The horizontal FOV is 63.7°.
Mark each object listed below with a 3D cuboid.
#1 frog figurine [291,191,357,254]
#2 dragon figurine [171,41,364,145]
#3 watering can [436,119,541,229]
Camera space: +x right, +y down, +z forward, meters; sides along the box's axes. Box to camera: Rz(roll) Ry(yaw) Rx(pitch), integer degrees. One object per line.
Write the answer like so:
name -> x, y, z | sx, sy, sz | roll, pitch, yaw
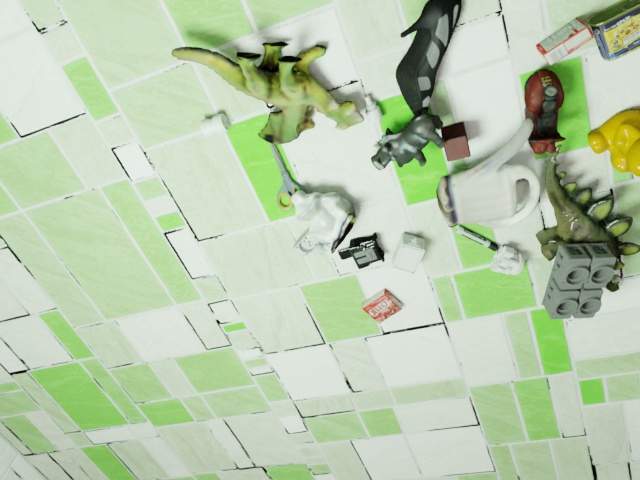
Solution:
frog figurine -> 0.004, -0.064, 1.273 | 0.160, 0.134, 0.125 | 35, 48, 14
dragon figurine -> -0.105, -0.308, 1.131 | 0.410, 0.237, 0.125 | 5, 42, 7
watering can -> 0.368, -0.126, 1.137 | 0.224, 0.106, 0.340 | -10, -37, 15
